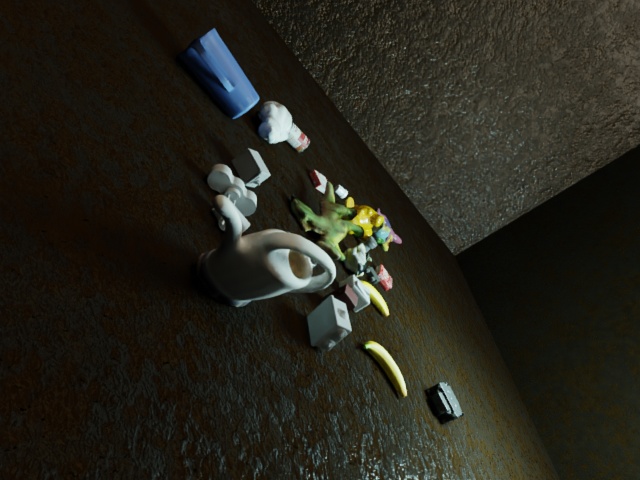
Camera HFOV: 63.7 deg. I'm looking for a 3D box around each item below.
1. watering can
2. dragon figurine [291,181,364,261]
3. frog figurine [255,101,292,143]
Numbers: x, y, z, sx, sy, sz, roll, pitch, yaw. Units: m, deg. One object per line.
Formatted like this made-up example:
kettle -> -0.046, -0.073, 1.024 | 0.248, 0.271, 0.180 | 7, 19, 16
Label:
watering can -> -0.122, 0.028, 0.888 | 0.343, 0.222, 0.106 | 36, 44, -47
dragon figurine -> 0.005, -0.081, 1.605 | 0.240, 0.121, 0.420 | 28, 30, -41
frog figurine -> -0.152, -0.390, 1.711 | 0.162, 0.123, 0.135 | -111, -179, -69
